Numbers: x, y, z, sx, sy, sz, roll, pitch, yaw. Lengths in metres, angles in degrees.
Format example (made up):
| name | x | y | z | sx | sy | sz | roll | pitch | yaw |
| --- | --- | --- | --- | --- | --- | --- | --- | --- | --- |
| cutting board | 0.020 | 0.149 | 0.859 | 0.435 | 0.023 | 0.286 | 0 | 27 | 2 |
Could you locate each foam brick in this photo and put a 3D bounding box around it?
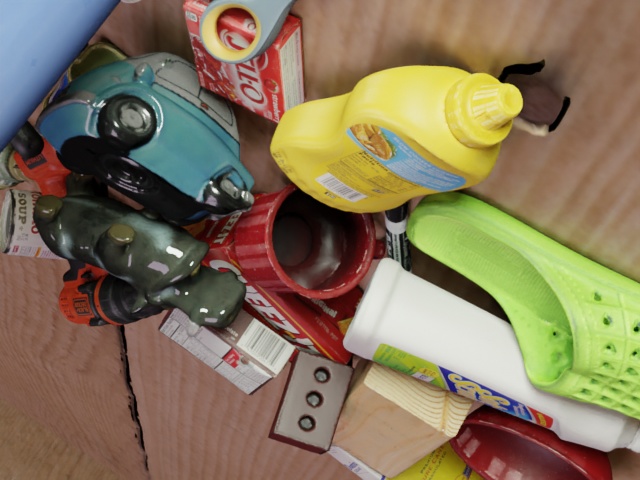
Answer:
| name | x | y | z | sx | sy | sz | roll | pitch | yaw |
| --- | --- | --- | --- | --- | --- | --- | --- | --- | --- |
| foam brick | -0.008 | 0.143 | 0.935 | 0.053 | 0.078 | 0.051 | 18 | 162 | -3 |

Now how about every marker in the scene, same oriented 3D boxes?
| name | x | y | z | sx | sy | sz | roll | pitch | yaw |
| --- | --- | --- | --- | --- | --- | --- | --- | --- | --- |
| marker | 0.059 | -0.002 | 0.811 | 0.020 | 0.020 | 0.121 | 25 | 155 | 20 |

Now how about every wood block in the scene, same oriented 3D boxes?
| name | x | y | z | sx | sy | sz | roll | pitch | yaw |
| --- | --- | --- | --- | --- | --- | --- | --- | --- | --- |
| wood block | 0.075 | 0.142 | 0.975 | 0.090 | 0.090 | 0.206 | 32 | 156 | 2 |

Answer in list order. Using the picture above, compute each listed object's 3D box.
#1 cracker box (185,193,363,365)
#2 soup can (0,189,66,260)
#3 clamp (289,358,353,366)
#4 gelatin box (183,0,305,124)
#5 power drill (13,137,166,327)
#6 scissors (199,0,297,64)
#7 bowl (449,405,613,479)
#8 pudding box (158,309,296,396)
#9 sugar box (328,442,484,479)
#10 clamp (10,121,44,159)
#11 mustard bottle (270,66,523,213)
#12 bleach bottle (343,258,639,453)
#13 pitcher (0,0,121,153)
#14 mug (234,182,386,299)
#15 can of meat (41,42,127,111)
| name | x | y | z | sx | sy | sz | roll | pitch | yaw |
| --- | --- | --- | --- | --- | --- | --- | --- | --- | --- |
| cracker box | -0.073 | 0.043 | 1.002 | 0.164 | 0.072 | 0.214 | 45 | 153 | -24 |
| soup can | -0.271 | -0.015 | 1.095 | 0.102 | 0.068 | 0.069 | 6 | 168 | -25 |
| clamp | -0.022 | 0.112 | 1.109 | 0.120 | 0.039 | 0.172 | 38 | 153 | -4 |
| gelatin box | -0.049 | -0.123 | 0.709 | 0.073 | 0.030 | 0.089 | 27 | 156 | 15 |
| power drill | -0.213 | -0.010 | 0.993 | 0.185 | 0.057 | 0.187 | -10 | 98 | 52 |
| scissors | -0.007 | -0.135 | 0.614 | 0.202 | 0.016 | 0.096 | 20 | 126 | 29 |
| bowl | 0.196 | 0.186 | 0.945 | 0.162 | 0.055 | 0.162 | 28 | 156 | 14 |
| pudding box | -0.087 | 0.089 | 0.971 | 0.113 | 0.039 | 0.090 | 38 | 154 | -3 |
| sugar box | 0.098 | 0.227 | 1.103 | 0.176 | 0.093 | 0.048 | 39 | 155 | -12 |
| clamp | -0.333 | -0.170 | 0.959 | 0.210 | 0.036 | 0.165 | 56 | 166 | -26 |
| mustard bottle | 0.053 | -0.063 | 0.652 | 0.096 | 0.058 | 0.192 | 31 | 159 | -24 |
| bleach bottle | 0.145 | 0.100 | 0.820 | 0.251 | 0.068 | 0.103 | 24 | 162 | 2 |
| pitcher | -0.176 | -0.145 | 0.567 | 0.149 | 0.242 | 0.145 | -1 | 139 | 52 |
| mug | -0.005 | 0.001 | 0.833 | 0.117 | 0.093 | 0.082 | 6 | 174 | -26 |
| can of meat | -0.167 | -0.103 | 0.866 | 0.102 | 0.057 | 0.084 | 39 | 154 | -12 |
